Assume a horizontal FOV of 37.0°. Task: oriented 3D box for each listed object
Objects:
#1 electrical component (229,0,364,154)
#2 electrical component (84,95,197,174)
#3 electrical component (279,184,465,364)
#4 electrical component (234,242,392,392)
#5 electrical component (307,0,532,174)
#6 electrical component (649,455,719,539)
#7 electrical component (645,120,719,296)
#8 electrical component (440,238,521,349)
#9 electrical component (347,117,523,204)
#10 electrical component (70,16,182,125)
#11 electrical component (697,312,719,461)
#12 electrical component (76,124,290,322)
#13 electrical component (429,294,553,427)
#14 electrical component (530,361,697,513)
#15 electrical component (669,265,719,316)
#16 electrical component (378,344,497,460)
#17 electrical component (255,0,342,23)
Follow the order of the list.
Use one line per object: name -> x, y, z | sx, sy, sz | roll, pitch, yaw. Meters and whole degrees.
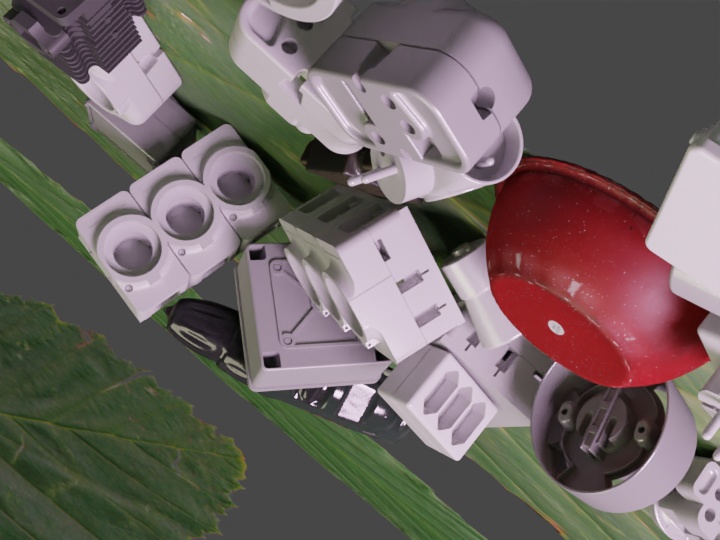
electrical component -> -0.022, -0.111, 0.581 | 0.095, 0.053, 0.059 | 42, 166, -5
electrical component -> -0.180, -0.124, 0.926 | 0.096, 0.061, 0.061 | 41, 165, 0
electrical component -> 0.000, 0.000, 0.748 | 0.089, 0.062, 0.150 | 62, 169, -18
electrical component -> -0.038, 0.036, 0.854 | 0.056, 0.109, 0.108 | 124, 140, -61
electrical component -> 0.030, -0.090, 0.503 | 0.095, 0.059, 0.053 | 23, 157, 49
electrical component -> 0.232, 0.157, 0.721 | 0.078, 0.058, 0.057 | 45, 162, -16
electrical component -> 0.163, -0.019, 0.396 | 0.100, 0.048, 0.099 | 36, 165, 16
electrical component -> 0.082, 0.013, 0.696 | 0.065, 0.044, 0.044 | 57, 163, -8
electrical component -> 0.032, -0.057, 0.559 | 0.077, 0.079, 0.044 | 0, 109, 68
electrical component -> -0.192, -0.163, 0.847 | 0.054, 0.059, 0.095 | 31, 162, 33
electrical component -> 0.184, 0.054, 0.500 | 0.047, 0.076, 0.065 | 25, 159, 48
electrical component -> -0.143, -0.039, 0.878 | 0.089, 0.150, 0.061 | 53, 165, 2
electrical component -> 0.090, 0.064, 0.797 | 0.089, 0.061, 0.150 | 42, 165, -3
electrical component -> 0.156, 0.097, 0.665 | 0.064, 0.099, 0.099 | 43, 167, -34
electrical component -> 0.171, 0.006, 0.463 | 0.078, 0.040, 0.040 | 31, 162, 32
electrical component -> 0.044, 0.086, 0.753 | 0.065, 0.047, 0.077 | 49, 163, -30
electrical component -> -0.032, -0.163, 0.441 | 0.108, 0.060, 0.108 | 38, 165, 12
